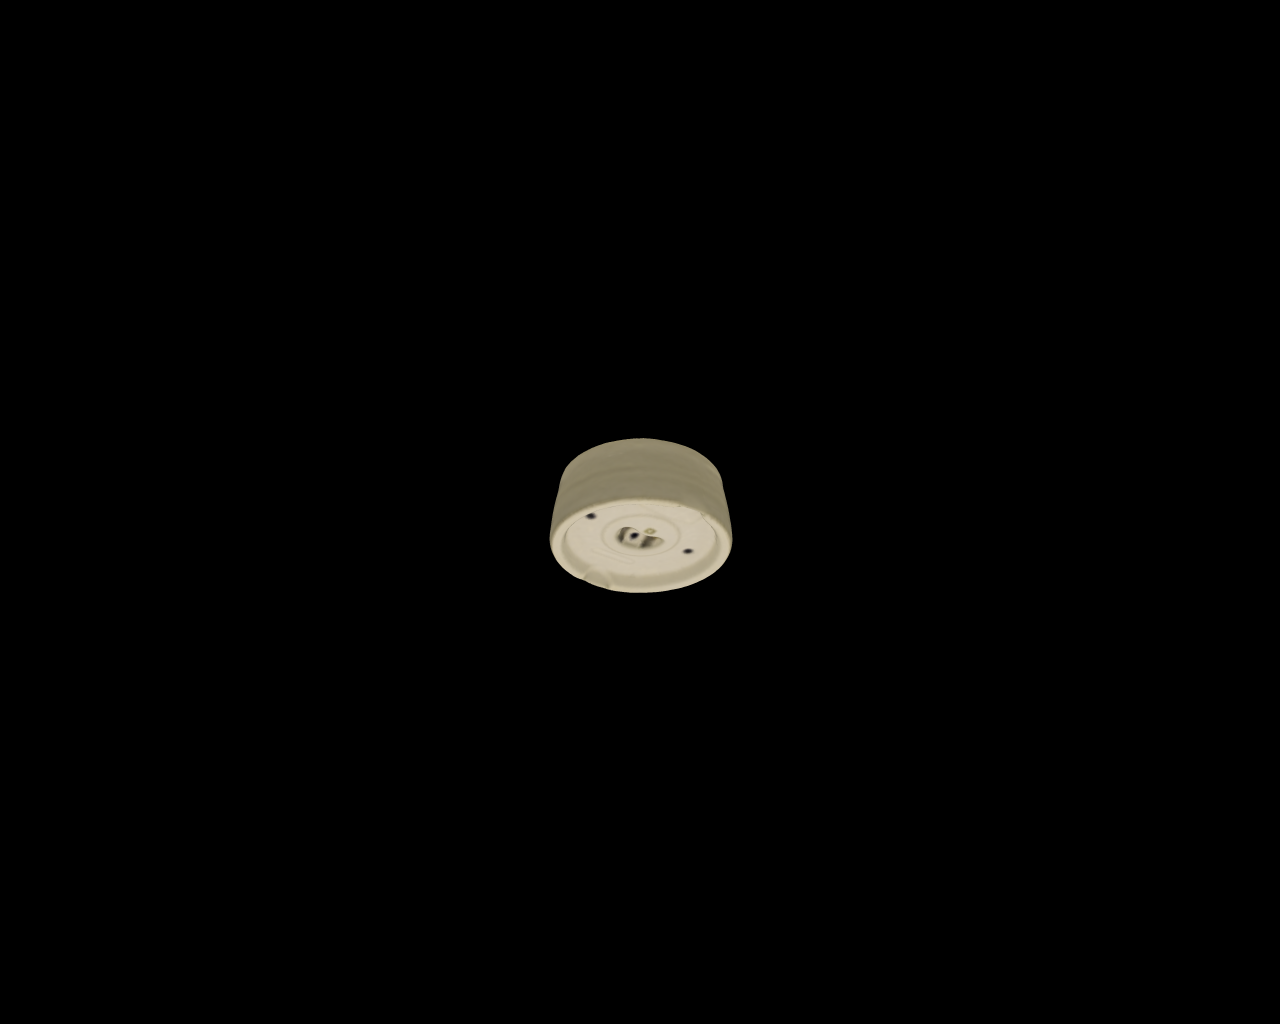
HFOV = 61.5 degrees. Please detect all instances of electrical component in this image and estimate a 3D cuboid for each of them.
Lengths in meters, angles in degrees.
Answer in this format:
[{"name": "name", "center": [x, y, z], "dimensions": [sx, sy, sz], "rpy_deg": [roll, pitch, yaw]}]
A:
[{"name": "electrical component", "center": [0.001, -0.003, 0.650], "dimensions": [0.108, 0.060, 0.108], "rpy_deg": [0, -33, 0]}]
